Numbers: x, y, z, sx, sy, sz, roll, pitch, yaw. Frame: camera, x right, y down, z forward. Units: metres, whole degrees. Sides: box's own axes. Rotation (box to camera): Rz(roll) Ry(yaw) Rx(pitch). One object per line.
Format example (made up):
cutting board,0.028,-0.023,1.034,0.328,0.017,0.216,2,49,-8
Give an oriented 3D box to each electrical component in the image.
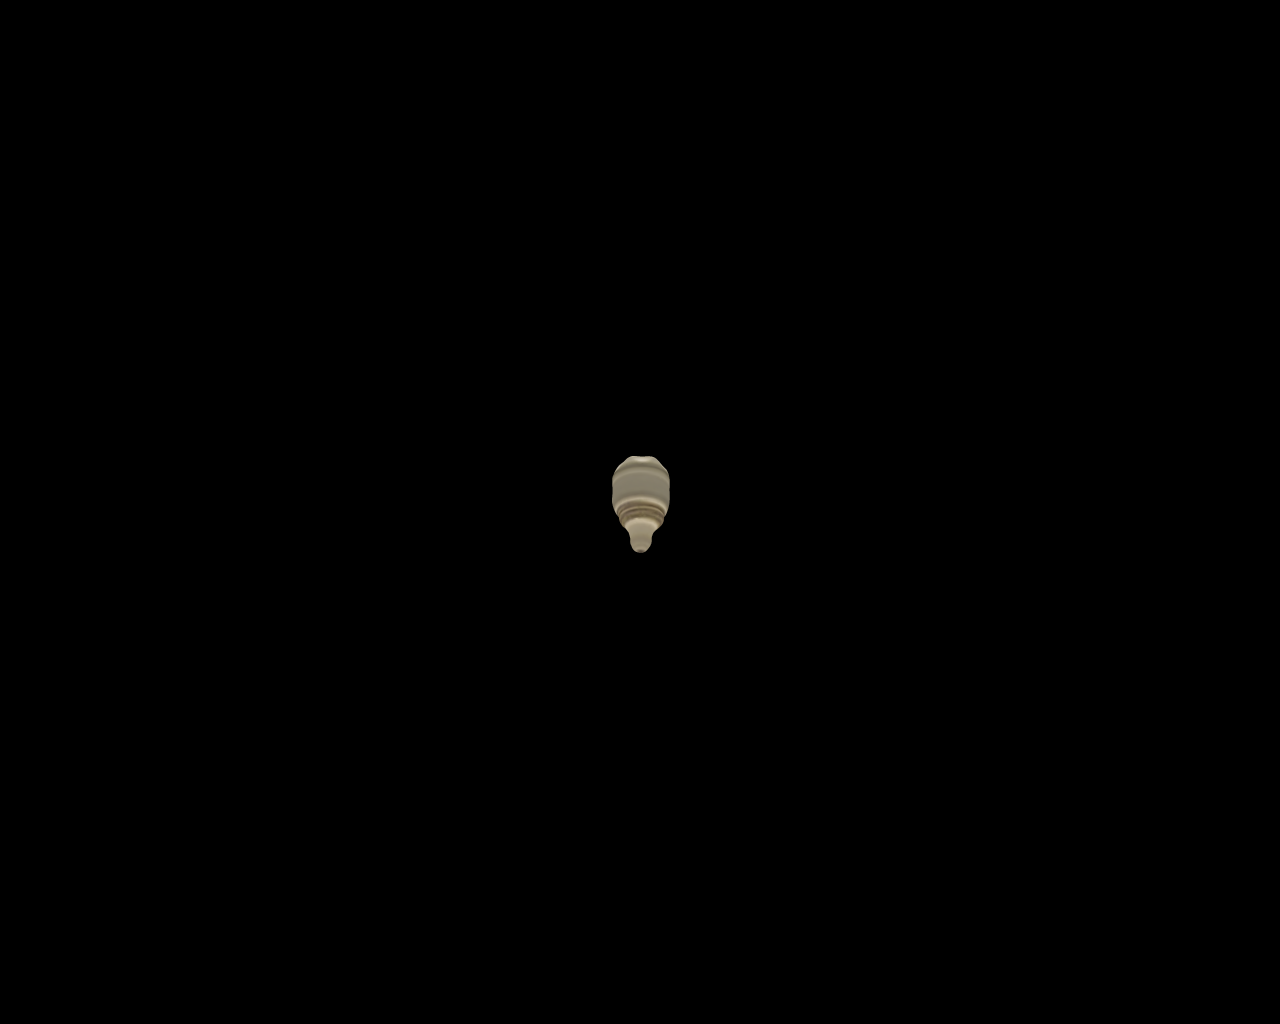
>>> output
electrical component,0.001,-0.003,0.650,0.035,0.061,0.035,0,-30,0
